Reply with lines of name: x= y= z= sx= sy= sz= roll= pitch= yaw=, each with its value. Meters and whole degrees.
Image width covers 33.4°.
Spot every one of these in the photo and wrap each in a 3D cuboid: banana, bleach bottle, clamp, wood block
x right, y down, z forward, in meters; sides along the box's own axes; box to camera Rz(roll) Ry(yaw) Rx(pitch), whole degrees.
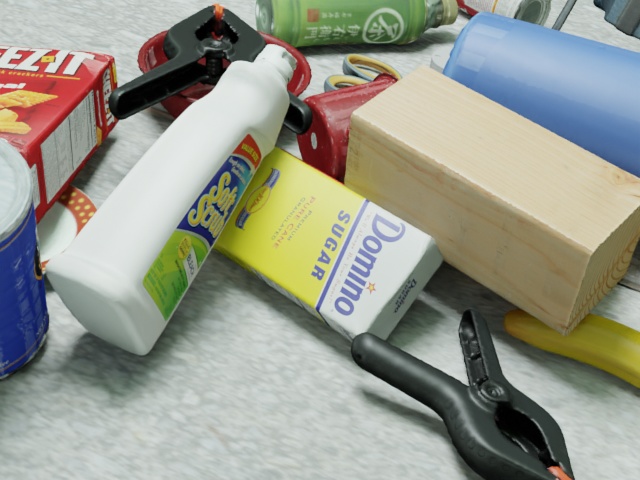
banana: x=0.227 y=0.095 z=0.769 sx=0.069 sy=0.037 sz=0.198 roll=-25 pitch=49 yaw=-38
bleach bottle: x=-0.090 y=-0.046 z=0.759 sx=0.068 sy=0.102 sz=0.250 roll=22 pitch=65 yaw=19
clamp: x=0.099 y=0.111 z=0.715 sx=0.120 sy=0.039 sz=0.172 roll=-7 pitch=40 yaw=-27
clamp: x=-0.102 y=-0.153 z=0.931 sx=0.164 sy=0.036 sz=0.210 roll=1 pitch=35 yaw=-12
wood block: x=0.126 y=-0.034 z=0.789 sx=0.206 sy=0.090 sz=0.090 roll=33 pitch=51 yaw=26

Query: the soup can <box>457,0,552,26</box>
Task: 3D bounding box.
soup can: x=0.209 y=-0.280 z=1.236 sx=0.068 sy=0.068 sz=0.102 roll=-23 pitch=48 yaw=-36

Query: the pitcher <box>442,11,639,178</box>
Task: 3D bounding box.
pitcher: x=0.228 y=-0.106 z=0.893 sx=0.243 sy=0.149 sz=0.145 roll=23 pitch=76 yaw=15

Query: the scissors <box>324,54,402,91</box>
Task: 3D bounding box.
scissors: x=0.086 y=-0.133 z=1.059 sx=0.096 sy=0.016 sz=0.202 roll=-26 pitch=49 yaw=-36

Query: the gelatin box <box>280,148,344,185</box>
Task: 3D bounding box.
gelatin box: x=-0.027 y=-0.035 z=0.893 sx=0.089 sy=0.030 sz=0.073 roll=32 pitch=44 yaw=26

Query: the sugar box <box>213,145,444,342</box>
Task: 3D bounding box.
sugar box: x=-0.005 y=0.001 z=0.805 sx=0.176 sy=0.048 sz=0.093 roll=30 pitch=78 yaw=29

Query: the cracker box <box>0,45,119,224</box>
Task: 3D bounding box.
cracker box: x=-0.270 y=-0.093 z=0.851 sx=0.164 sy=0.072 sz=0.213 roll=6 pitch=29 yaw=5

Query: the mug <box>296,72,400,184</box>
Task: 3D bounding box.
mug: x=0.035 y=-0.093 z=0.924 sx=0.081 sy=0.093 sz=0.117 roll=-16 pitch=9 yaw=-22

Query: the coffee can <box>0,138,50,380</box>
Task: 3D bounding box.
coffee can: x=-0.229 y=0.013 z=0.677 sx=0.102 sy=0.140 sz=0.103 roll=4 pitch=50 yaw=-5

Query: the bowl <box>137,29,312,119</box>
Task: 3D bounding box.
bowl: x=-0.090 y=-0.143 z=1.000 sx=0.162 sy=0.055 sz=0.162 roll=6 pitch=37 yaw=-5
